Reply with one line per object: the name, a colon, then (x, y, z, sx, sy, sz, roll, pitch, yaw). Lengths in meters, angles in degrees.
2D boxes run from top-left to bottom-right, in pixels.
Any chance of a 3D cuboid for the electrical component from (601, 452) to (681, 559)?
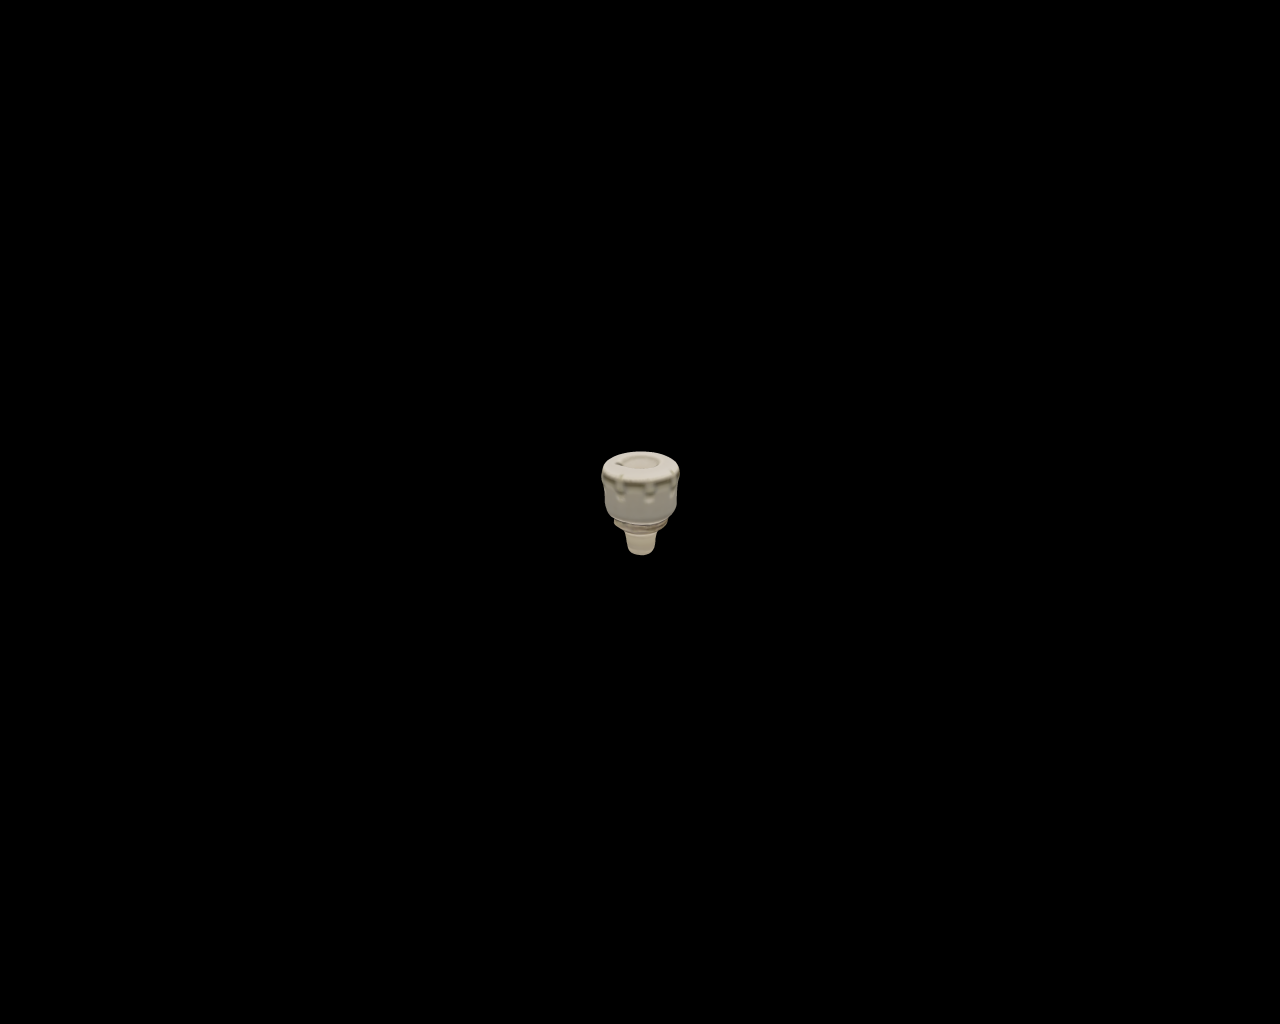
electrical component: (0.001, -0.003, 0.650, 0.048, 0.062, 0.048, 0, 24, 0)
